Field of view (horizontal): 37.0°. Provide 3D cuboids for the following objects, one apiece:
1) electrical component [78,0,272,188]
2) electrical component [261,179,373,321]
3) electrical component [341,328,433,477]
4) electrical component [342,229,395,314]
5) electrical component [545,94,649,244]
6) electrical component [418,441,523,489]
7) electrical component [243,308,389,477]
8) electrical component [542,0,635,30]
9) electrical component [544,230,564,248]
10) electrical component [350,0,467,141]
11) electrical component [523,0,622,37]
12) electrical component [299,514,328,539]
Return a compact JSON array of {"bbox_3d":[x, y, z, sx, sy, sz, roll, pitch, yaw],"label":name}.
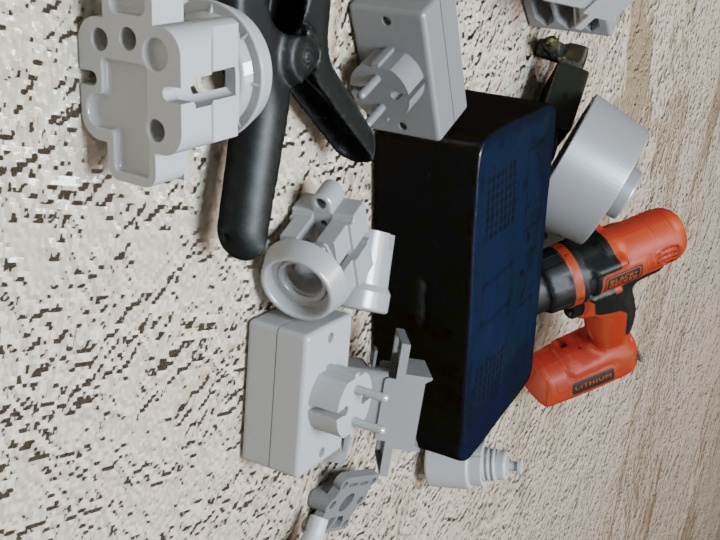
[{"bbox_3d":[-0.073,-0.078,0.433,0.057,0.058,0.078,-27,126,-52],"label":"electrical component"},{"bbox_3d":[-0.022,-0.006,0.575,0.055,0.048,0.066,-57,148,-45],"label":"electrical component"},{"bbox_3d":[0.007,0.076,0.641,0.042,0.064,0.081,-114,-147,-80],"label":"electrical component"},{"bbox_3d":[0.000,0.000,0.626,0.040,0.040,0.046,16,84,-63],"label":"electrical component"},{"bbox_3d":[0.176,-0.070,0.810,0.108,0.060,0.108,-59,176,-7],"label":"electrical component"},{"bbox_3d":[0.084,0.147,0.819,0.040,0.078,0.040,1,90,-71],"label":"electrical component"},{"bbox_3d":[-0.019,0.068,0.584,0.047,0.076,0.083,-24,124,-57],"label":"electrical component"},{"bbox_3d":[0.153,-0.237,0.724,0.079,0.063,0.121,142,-48,-63],"label":"electrical component"},{"bbox_3d":[0.169,-0.026,0.926,0.064,0.042,0.081,-16,116,-55],"label":"electrical component"},{"bbox_3d":[0.020,-0.108,0.600,0.075,0.047,0.083,-52,145,-37],"label":"electrical component"},{"bbox_3d":[0.165,-0.220,0.796,0.076,0.066,0.047,-64,150,-20],"label":"electrical component"},{"bbox_3d":[-0.034,0.180,0.654,0.035,0.035,0.061,43,62,-59],"label":"electrical component"}]
